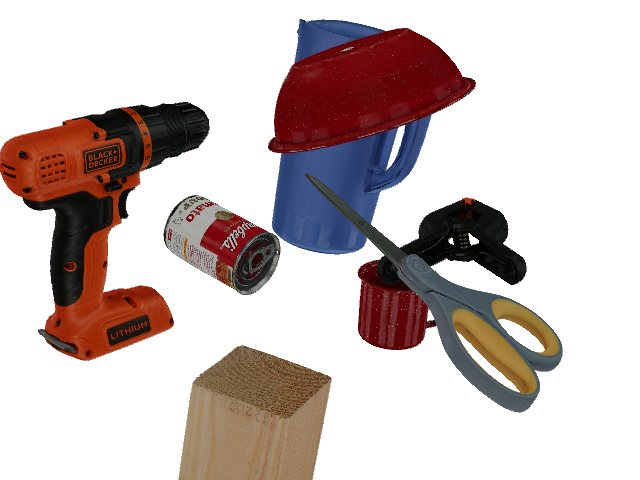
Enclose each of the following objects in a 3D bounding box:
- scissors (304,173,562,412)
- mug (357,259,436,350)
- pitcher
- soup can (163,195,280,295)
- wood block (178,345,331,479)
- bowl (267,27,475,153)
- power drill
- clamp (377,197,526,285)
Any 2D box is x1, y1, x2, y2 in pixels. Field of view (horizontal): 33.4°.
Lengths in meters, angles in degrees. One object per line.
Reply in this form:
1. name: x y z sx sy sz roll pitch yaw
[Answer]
1. scissors: 0.077 0.023 0.668 0.096 0.016 0.202 -6 49 -42
2. mug: 0.099 0.078 1.273 0.117 0.081 0.093 0 23 -9
3. pitcher: 0.028 -0.110 1.151 0.145 0.243 0.149 9 17 -8
4. soup can: -0.100 0.003 1.080 0.102 0.068 0.068 28 15 31
5. wood block: -0.064 0.207 0.905 0.090 0.206 0.090 18 22 18
6. bowl: 0.030 -0.117 0.792 0.162 0.055 0.162 -17 14 4
7. power drill: -0.161 -0.012 0.850 0.184 0.188 0.057 -19 27 -41
8. clamp: 0.130 0.001 0.925 0.120 0.039 0.171 9 25 20
